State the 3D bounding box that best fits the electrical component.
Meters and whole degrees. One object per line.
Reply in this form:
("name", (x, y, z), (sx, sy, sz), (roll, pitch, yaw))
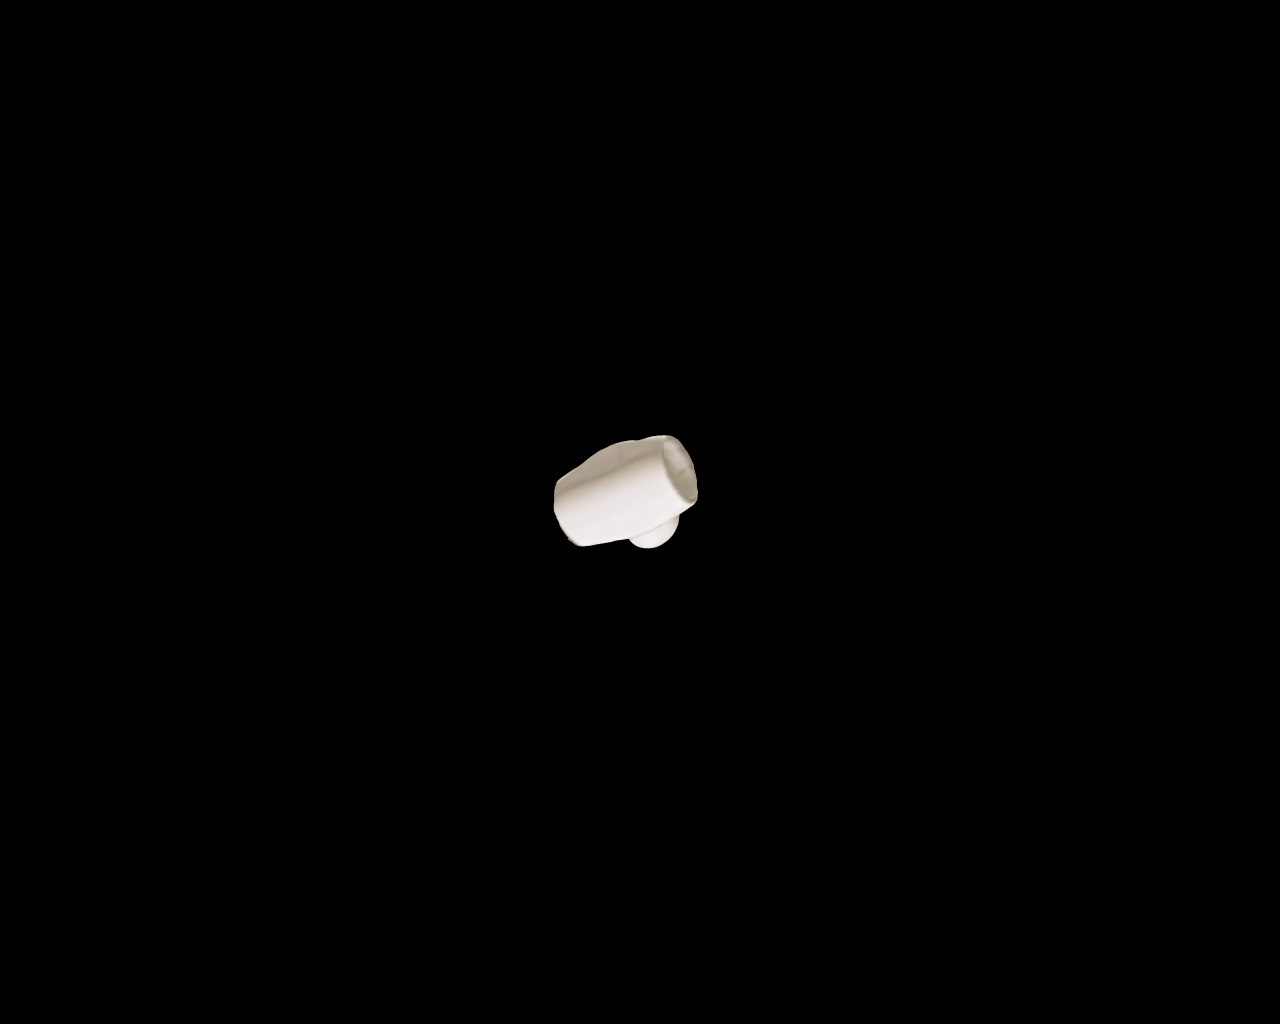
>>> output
("electrical component", (0.001, -0.003, 0.650), (0.077, 0.044, 0.079), (-22, -45, 24))
